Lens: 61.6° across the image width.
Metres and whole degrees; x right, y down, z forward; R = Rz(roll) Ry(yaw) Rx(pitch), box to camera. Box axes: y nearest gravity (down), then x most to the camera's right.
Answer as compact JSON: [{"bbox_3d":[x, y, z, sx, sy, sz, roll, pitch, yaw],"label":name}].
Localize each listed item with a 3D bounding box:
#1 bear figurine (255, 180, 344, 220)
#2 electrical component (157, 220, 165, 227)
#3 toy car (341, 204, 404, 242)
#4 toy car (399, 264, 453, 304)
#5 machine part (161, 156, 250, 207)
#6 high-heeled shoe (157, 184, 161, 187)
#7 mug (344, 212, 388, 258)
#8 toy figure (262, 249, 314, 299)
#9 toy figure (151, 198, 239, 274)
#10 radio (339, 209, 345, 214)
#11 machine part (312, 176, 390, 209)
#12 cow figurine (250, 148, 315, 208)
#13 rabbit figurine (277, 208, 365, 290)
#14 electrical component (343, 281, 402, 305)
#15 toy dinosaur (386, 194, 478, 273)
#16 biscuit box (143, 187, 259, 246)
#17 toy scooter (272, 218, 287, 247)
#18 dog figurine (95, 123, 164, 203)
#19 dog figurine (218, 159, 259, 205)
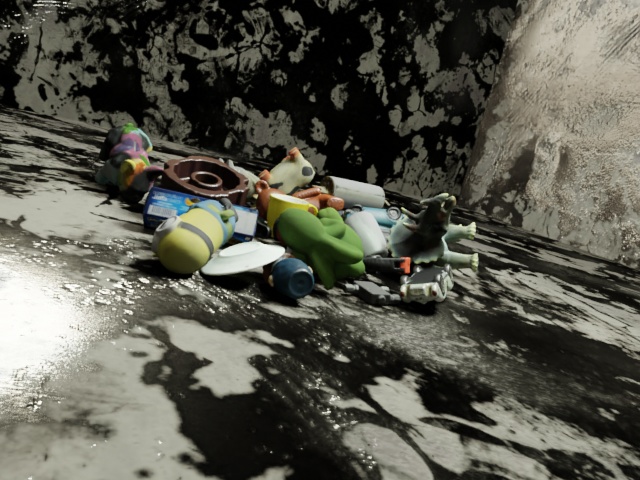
[{"bbox_3d":[-0.059,-0.072,1.275,0.196,0.120,0.132,8,16,-21],"label":"bear figurine"},{"bbox_3d":[-0.232,-0.010,0.924,0.102,0.045,0.078,8,14,-29],"label":"electrical component"},{"bbox_3d":[0.125,-0.020,1.275,0.162,0.103,0.109,7,-27,-15],"label":"toy car"},{"bbox_3d":[0.197,0.080,0.975,0.074,0.056,0.201,-5,5,22],"label":"toy car"},{"bbox_3d":[-0.235,-0.110,1.097,0.179,0.056,0.179,14,28,-8],"label":"machine part"},{"bbox_3d":[-0.354,-0.121,1.249,0.145,0.086,0.248,15,6,19],"label":"high-heeled shoe"},{"bbox_3d":[0.107,0.008,1.173,0.109,0.081,0.107,36,23,-49],"label":"mug"},{"bbox_3d":[-0.058,0.049,0.830,0.064,0.057,0.155,17,4,-25],"label":"toy figure"},{"bbox_3d":[-0.182,-0.011,0.829,0.089,0.082,0.180,21,24,15],"label":"toy figure"},{"bbox_3d":[0.076,-0.048,1.447,0.131,0.073,0.230,12,13,-15],"label":"radio"},{"bbox_3d":[0.083,-0.117,1.407,0.243,0.079,0.079,6,14,-33],"label":"machine part"},{"bbox_3d":[-0.098,-0.128,1.366,0.127,0.195,0.085,50,0,-13],"label":"cow figurine"},{"bbox_3d":[-0.006,0.013,0.904,0.170,0.121,0.159,31,15,-51],"label":"rabbit figurine"},{"bbox_3d":[0.086,0.089,0.898,0.094,0.021,0.063,8,13,-31],"label":"electrical component"},{"bbox_3d":[0.231,0.014,1.192,0.192,0.131,0.404,7,-11,0],"label":"toy dinosaur"},{"bbox_3d":[-0.220,-0.039,0.993,0.203,0.059,0.062,12,-26,-11],"label":"biscuit box"},{"bbox_3d":[-0.002,-0.003,1.123,0.135,0.075,0.183,25,10,39],"label":"toy scooter"},{"bbox_3d":[-0.423,-0.179,1.218,0.108,0.191,0.219,14,-7,-35],"label":"dog figurine"},{"bbox_3d":[-0.182,-0.130,1.430,0.190,0.121,0.172,17,20,-31],"label":"dog figurine"}]
